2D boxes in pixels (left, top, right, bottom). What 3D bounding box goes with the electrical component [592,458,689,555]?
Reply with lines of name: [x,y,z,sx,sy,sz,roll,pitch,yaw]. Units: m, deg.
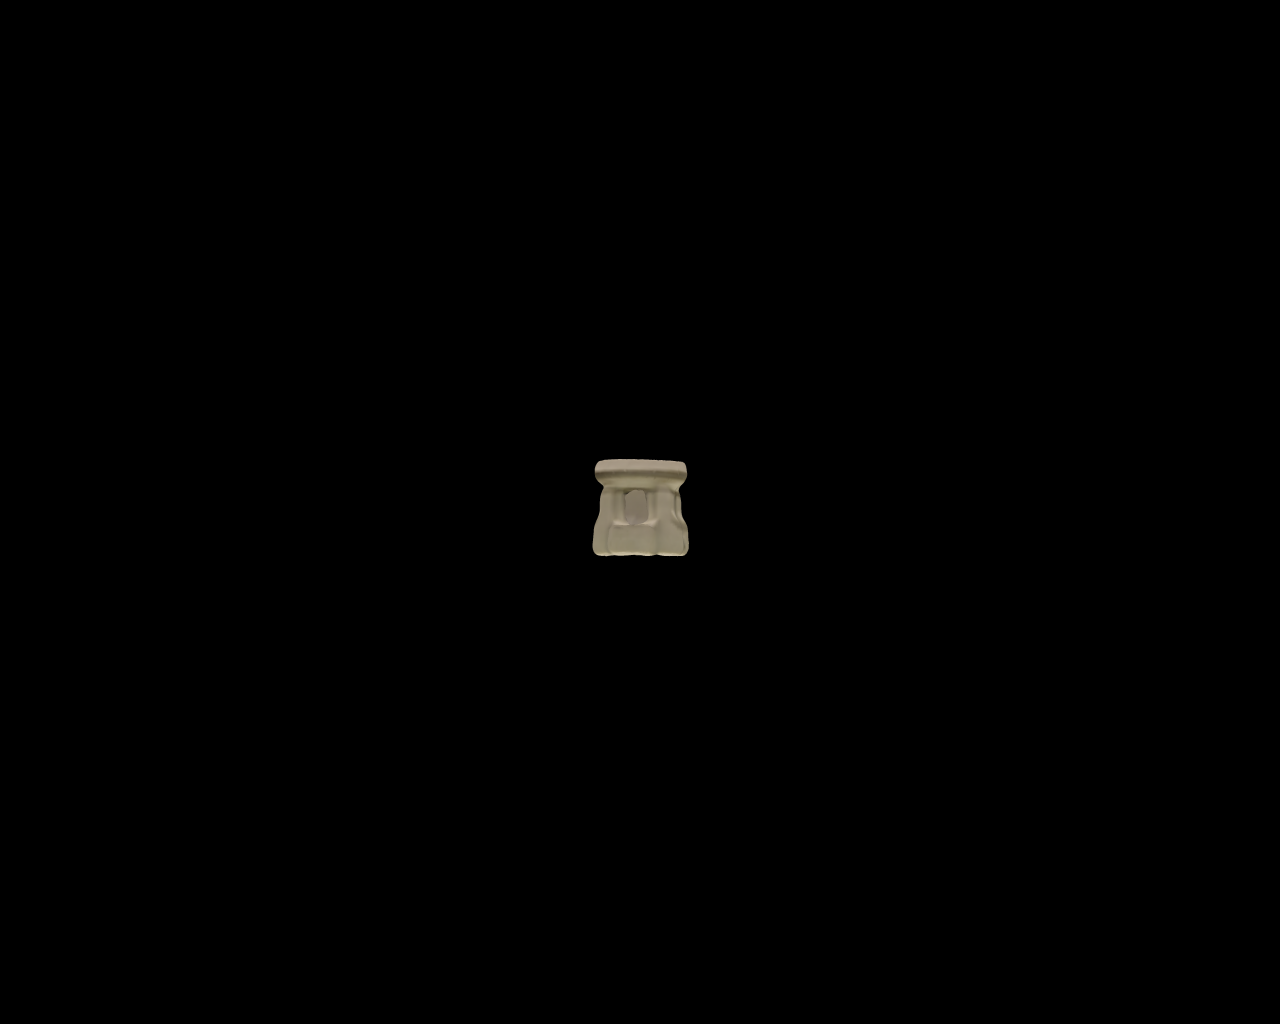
electrical component: [0.001,-0.003,0.650,0.058,0.057,0.078,0,-2,11]
